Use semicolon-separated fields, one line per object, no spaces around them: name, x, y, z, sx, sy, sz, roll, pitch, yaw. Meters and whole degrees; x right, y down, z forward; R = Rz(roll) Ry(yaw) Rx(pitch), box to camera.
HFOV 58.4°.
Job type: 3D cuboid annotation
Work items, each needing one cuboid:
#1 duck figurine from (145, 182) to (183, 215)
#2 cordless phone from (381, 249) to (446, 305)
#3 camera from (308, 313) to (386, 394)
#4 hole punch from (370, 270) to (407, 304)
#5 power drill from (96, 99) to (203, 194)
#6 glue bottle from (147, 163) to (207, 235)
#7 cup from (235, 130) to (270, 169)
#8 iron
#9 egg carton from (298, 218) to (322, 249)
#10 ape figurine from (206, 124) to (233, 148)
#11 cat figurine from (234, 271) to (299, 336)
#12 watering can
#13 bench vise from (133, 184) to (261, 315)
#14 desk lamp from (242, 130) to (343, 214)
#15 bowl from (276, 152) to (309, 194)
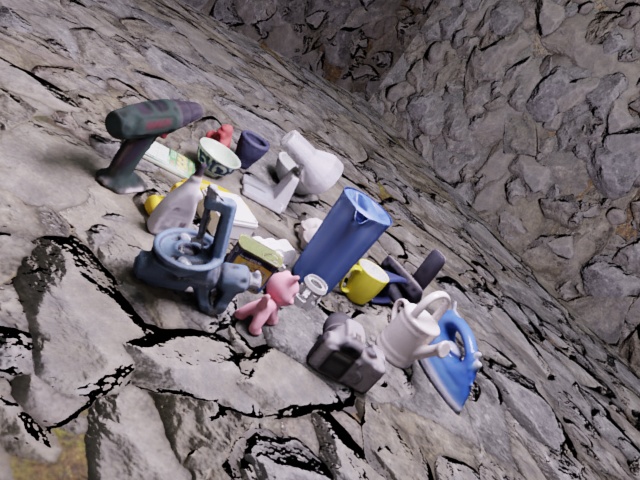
duck figurine;-0.299;-0.082;1.176;0.105;0.086;0.077;12;33;-48
cordless phone;0.252;0.078;1.570;0.147;0.185;0.094;47;24;23
camera;0.058;0.206;1.134;0.143;0.100;0.136;31;23;-15
hole punch;0.155;0.104;1.496;0.109;0.091;0.101;7;37;-52
power drill;-0.353;-0.197;1.157;0.075;0.208;0.230;42;22;11
glue bottle;-0.264;-0.079;1.107;0.078;0.173;0.037;15;31;-43
cup;-0.200;-0.255;1.658;0.091;0.095;0.118;45;23;17
iron;0.322;0.268;1.360;0.119;0.141;0.257;25;25;-29
egg carton;0.014;0.005;1.504;0.151;0.069;0.107;26;25;-27
ape figurine;-0.277;-0.285;1.603;0.076;0.092;0.077;18;29;-41
cat figurine;-0.087;0.107;1.086;0.067;0.117;0.128;41;22;10
watering can;0.226;0.195;1.286;0.172;0.194;0.101;46;23;21
bench vise;-0.185;0.011;0.988;0.208;0.219;0.121;17;29;-41
desk lamp;-0.072;-0.176;1.538;0.204;0.213;0.117;27;24;-25
bowl;-0.074;-0.191;1.750;0.168;0.074;0.167;32;23;-15
